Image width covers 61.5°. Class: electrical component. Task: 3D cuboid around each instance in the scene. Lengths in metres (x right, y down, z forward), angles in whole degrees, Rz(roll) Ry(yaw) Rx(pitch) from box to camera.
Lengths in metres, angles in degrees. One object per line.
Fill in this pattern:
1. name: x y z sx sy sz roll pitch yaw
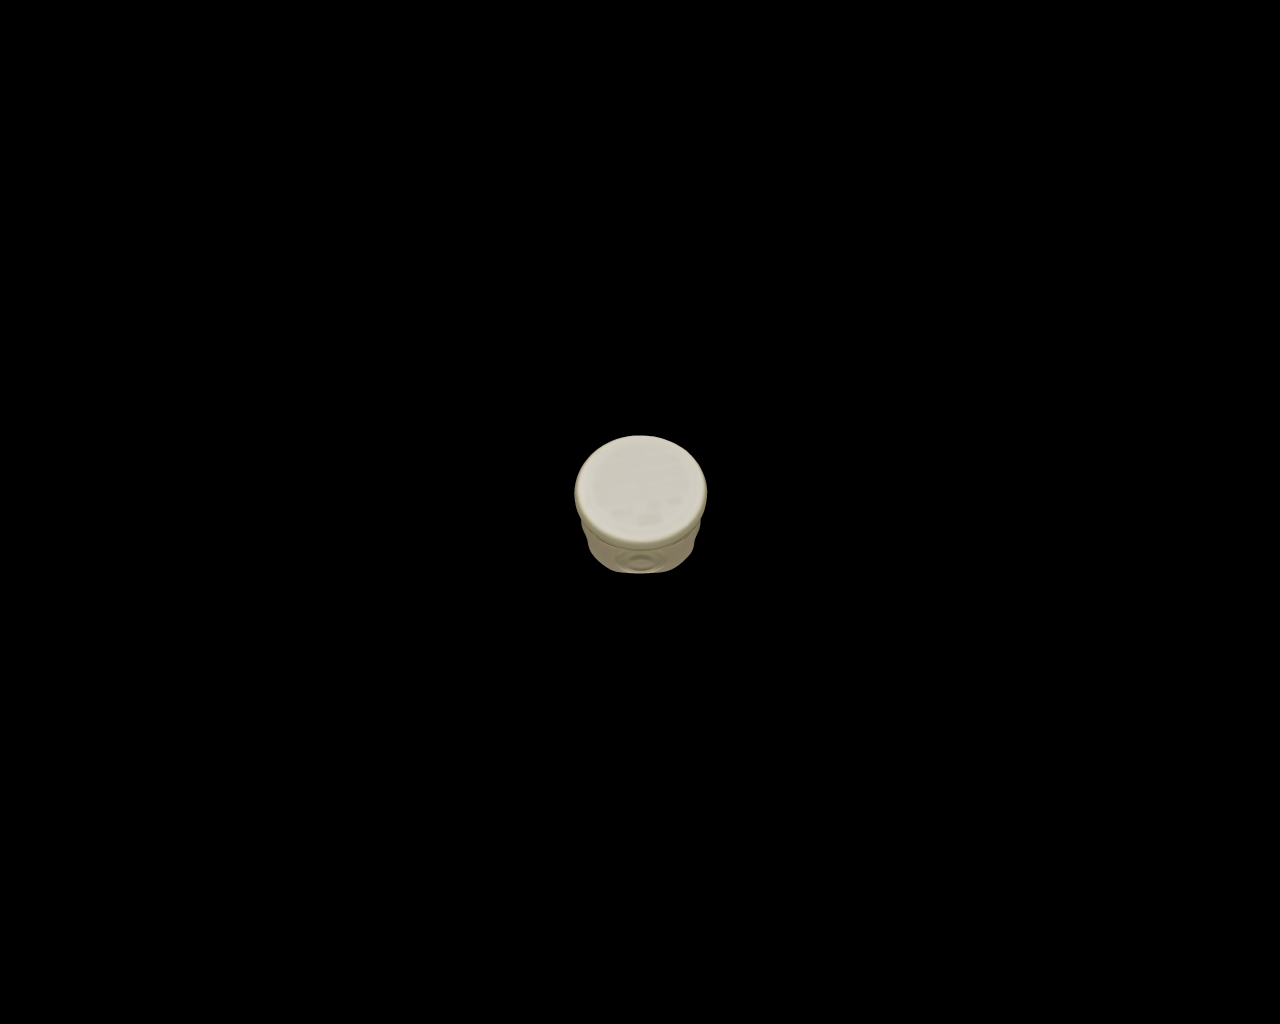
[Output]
1. electrical component: 0.001 -0.003 0.650 0.080 0.080 0.050 0 -32 0
